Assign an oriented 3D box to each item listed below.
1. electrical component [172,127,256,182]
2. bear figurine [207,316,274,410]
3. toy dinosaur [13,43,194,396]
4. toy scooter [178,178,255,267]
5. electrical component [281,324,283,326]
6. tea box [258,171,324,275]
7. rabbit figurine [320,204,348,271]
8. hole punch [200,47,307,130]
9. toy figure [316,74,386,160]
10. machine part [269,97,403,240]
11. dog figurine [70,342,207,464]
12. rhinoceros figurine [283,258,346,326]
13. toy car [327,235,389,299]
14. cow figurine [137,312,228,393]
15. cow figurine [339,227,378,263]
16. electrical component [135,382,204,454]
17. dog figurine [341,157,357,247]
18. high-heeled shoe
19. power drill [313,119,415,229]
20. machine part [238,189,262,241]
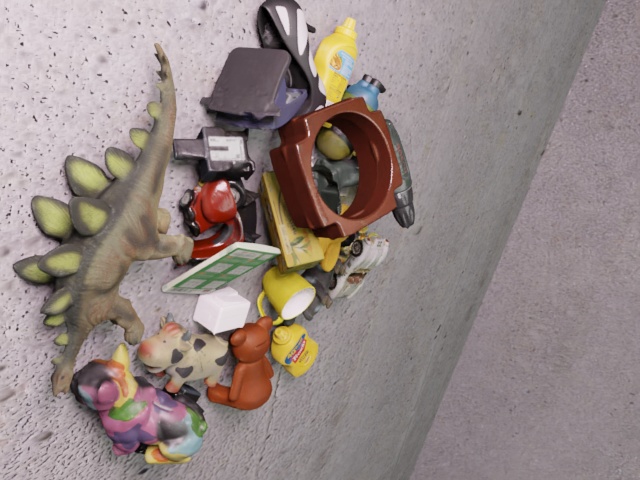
[{"bbox_3d":[-0.160,-0.126,0.795,0.119,0.048,0.075,-9,80,-26],"label":"electrical component"},{"bbox_3d":[-0.160,0.245,1.096,0.120,0.132,0.195,-29,121,-46],"label":"bear figurine"},{"bbox_3d":[-0.269,-0.014,0.711,0.198,0.105,0.471,26,86,-57],"label":"toy dinosaur"},{"bbox_3d":[-0.180,-0.023,0.868,0.135,0.075,0.183,-24,128,-23],"label":"toy scooter"},{"bbox_3d":[-0.080,0.229,1.278,0.094,0.021,0.063,-61,151,-6],"label":"electrical component"},{"bbox_3d":[-0.053,-0.032,0.940,0.068,0.169,0.098,-14,173,-14],"label":"tea box"},{"bbox_3d":[-0.002,-0.003,1.077,0.173,0.122,0.162,-30,143,-14],"label":"rabbit figurine"},{"bbox_3d":[-0.092,-0.213,0.805,0.116,0.142,0.092,-68,156,-15],"label":"hole punch"},{"bbox_3d":[0.057,-0.242,1.060,0.089,0.082,0.180,25,97,-46],"label":"toy figure"},{"bbox_3d":[0.029,-0.116,0.875,0.201,0.087,0.201,-30,109,-34],"label":"machine part"},{"bbox_3d":[-0.280,0.255,0.839,0.219,0.192,0.108,93,8,-47],"label":"dog figurine"},{"bbox_3d":[-0.023,0.105,1.174,0.190,0.112,0.073,-61,166,2],"label":"rhinoceros figurine"},{"bbox_3d":[0.084,0.064,1.221,0.073,0.056,0.201,3,136,-37],"label":"toy car"},{"bbox_3d":[-0.236,0.198,0.947,0.194,0.086,0.127,18,103,-58],"label":"cow figurine"},{"bbox_3d":[0.077,0.045,1.337,0.167,0.068,0.098,-40,149,-33],"label":"cow figurine"},{"bbox_3d":[-0.285,0.332,1.006,0.134,0.058,0.114,-58,152,-8],"label":"electrical component"},{"bbox_3d":[0.056,-0.087,1.195,0.190,0.121,0.172,-57,-172,53],"label":"dog figurine"},{"bbox_3d":[-0.057,-0.253,0.863,0.145,0.086,0.248,-17,119,-57],"label":"high-heeled shoe"},{"bbox_3d":[0.092,-0.103,1.028,0.207,0.086,0.231,-19,110,-24],"label":"power drill"},{"bbox_3d":[-0.141,-0.023,0.967,0.084,0.039,0.138,-21,132,-42],"label":"machine part"}]
